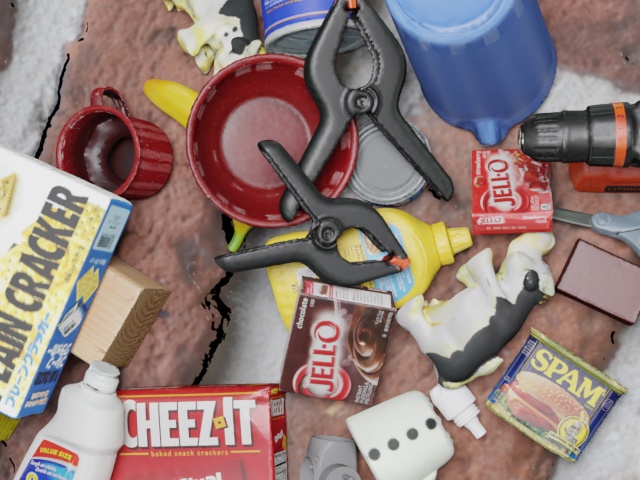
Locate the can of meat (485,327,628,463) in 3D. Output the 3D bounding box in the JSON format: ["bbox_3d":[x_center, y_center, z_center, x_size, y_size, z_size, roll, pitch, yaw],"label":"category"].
[{"bbox_3d":[0.214,0.142,0.975,0.102,0.057,0.084,34,94,11],"label":"can of meat"}]

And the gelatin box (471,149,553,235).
[{"bbox_3d":[0.177,-0.046,0.988,0.073,0.030,0.089,-1,47,10],"label":"gelatin box"}]

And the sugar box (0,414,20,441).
[{"bbox_3d":[-0.359,0.157,1.010,0.093,0.176,0.048,28,90,11],"label":"sugar box"}]

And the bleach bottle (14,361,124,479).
[{"bbox_3d":[-0.245,0.226,1.001,0.103,0.067,0.251,30,106,33],"label":"bleach bottle"}]

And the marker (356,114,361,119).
[{"bbox_3d":[0.005,-0.102,1.050,0.121,0.020,0.020,-45,80,4],"label":"marker"}]

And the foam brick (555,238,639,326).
[{"bbox_3d":[0.261,0.039,0.977,0.078,0.053,0.051,26,89,10],"label":"foam brick"}]

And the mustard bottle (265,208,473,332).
[{"bbox_3d":[0.049,0.021,1.011,0.192,0.058,0.096,-15,95,8],"label":"mustard bottle"}]

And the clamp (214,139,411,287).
[{"bbox_3d":[-0.006,0.001,0.944,0.171,0.039,0.120,30,93,-11],"label":"clamp"}]

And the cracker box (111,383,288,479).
[{"bbox_3d":[-0.115,0.246,1.014,0.164,0.072,0.214,-3,84,10],"label":"cracker box"}]

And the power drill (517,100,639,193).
[{"bbox_3d":[0.261,-0.078,0.919,0.184,0.187,0.057,0,87,8],"label":"power drill"}]

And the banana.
[{"bbox_3d":[-0.107,-0.088,1.059,0.069,0.037,0.198,-29,81,6],"label":"banana"}]

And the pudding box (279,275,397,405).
[{"bbox_3d":[0.015,0.094,0.989,0.090,0.039,0.113,9,116,-5],"label":"pudding box"}]

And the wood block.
[{"bbox_3d":[-0.264,0.035,1.049,0.206,0.090,0.091,31,91,11],"label":"wood block"}]

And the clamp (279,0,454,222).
[{"bbox_3d":[0.026,-0.118,0.966,0.164,0.036,0.210,-14,101,-10],"label":"clamp"}]

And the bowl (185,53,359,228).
[{"bbox_3d":[-0.048,-0.092,1.005,0.162,0.055,0.162,-1,94,-11],"label":"bowl"}]

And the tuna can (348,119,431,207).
[{"bbox_3d":[0.066,-0.075,1.030,0.086,0.033,0.086,-1,85,10],"label":"tuna can"}]

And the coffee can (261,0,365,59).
[{"bbox_3d":[-0.010,-0.256,1.024,0.103,0.102,0.140,-8,84,9],"label":"coffee can"}]

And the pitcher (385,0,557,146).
[{"bbox_3d":[0.129,-0.195,0.924,0.149,0.242,0.145,43,94,17],"label":"pitcher"}]

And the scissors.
[{"bbox_3d":[0.279,-0.027,0.995,0.202,0.016,0.096,29,67,25],"label":"scissors"}]

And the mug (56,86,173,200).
[{"bbox_3d":[-0.199,-0.093,1.046,0.093,0.081,0.117,-15,84,20],"label":"mug"}]
